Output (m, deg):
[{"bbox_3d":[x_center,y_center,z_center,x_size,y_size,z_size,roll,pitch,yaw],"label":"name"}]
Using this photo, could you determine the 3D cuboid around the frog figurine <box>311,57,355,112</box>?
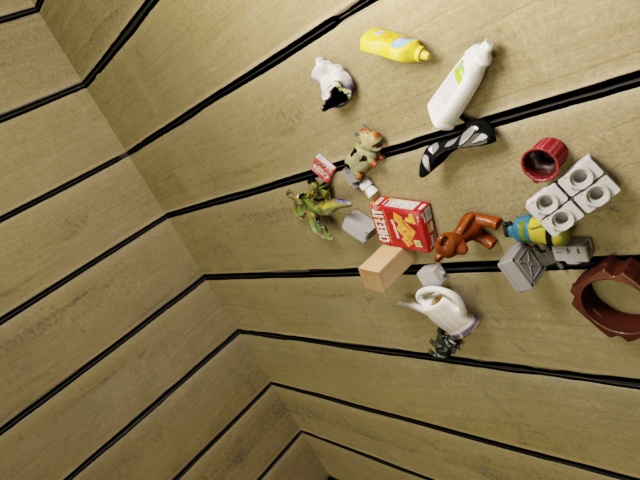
[{"bbox_3d":[0.038,-0.499,1.624,0.134,0.123,0.163,93,165,-55],"label":"frog figurine"}]

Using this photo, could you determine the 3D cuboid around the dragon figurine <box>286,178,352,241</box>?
[{"bbox_3d":[0.006,-0.100,1.992,0.414,0.123,0.238,27,147,47],"label":"dragon figurine"}]

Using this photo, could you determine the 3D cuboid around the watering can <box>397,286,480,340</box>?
[{"bbox_3d":[0.424,0.255,1.837,0.224,0.105,0.343,43,156,-3],"label":"watering can"}]
